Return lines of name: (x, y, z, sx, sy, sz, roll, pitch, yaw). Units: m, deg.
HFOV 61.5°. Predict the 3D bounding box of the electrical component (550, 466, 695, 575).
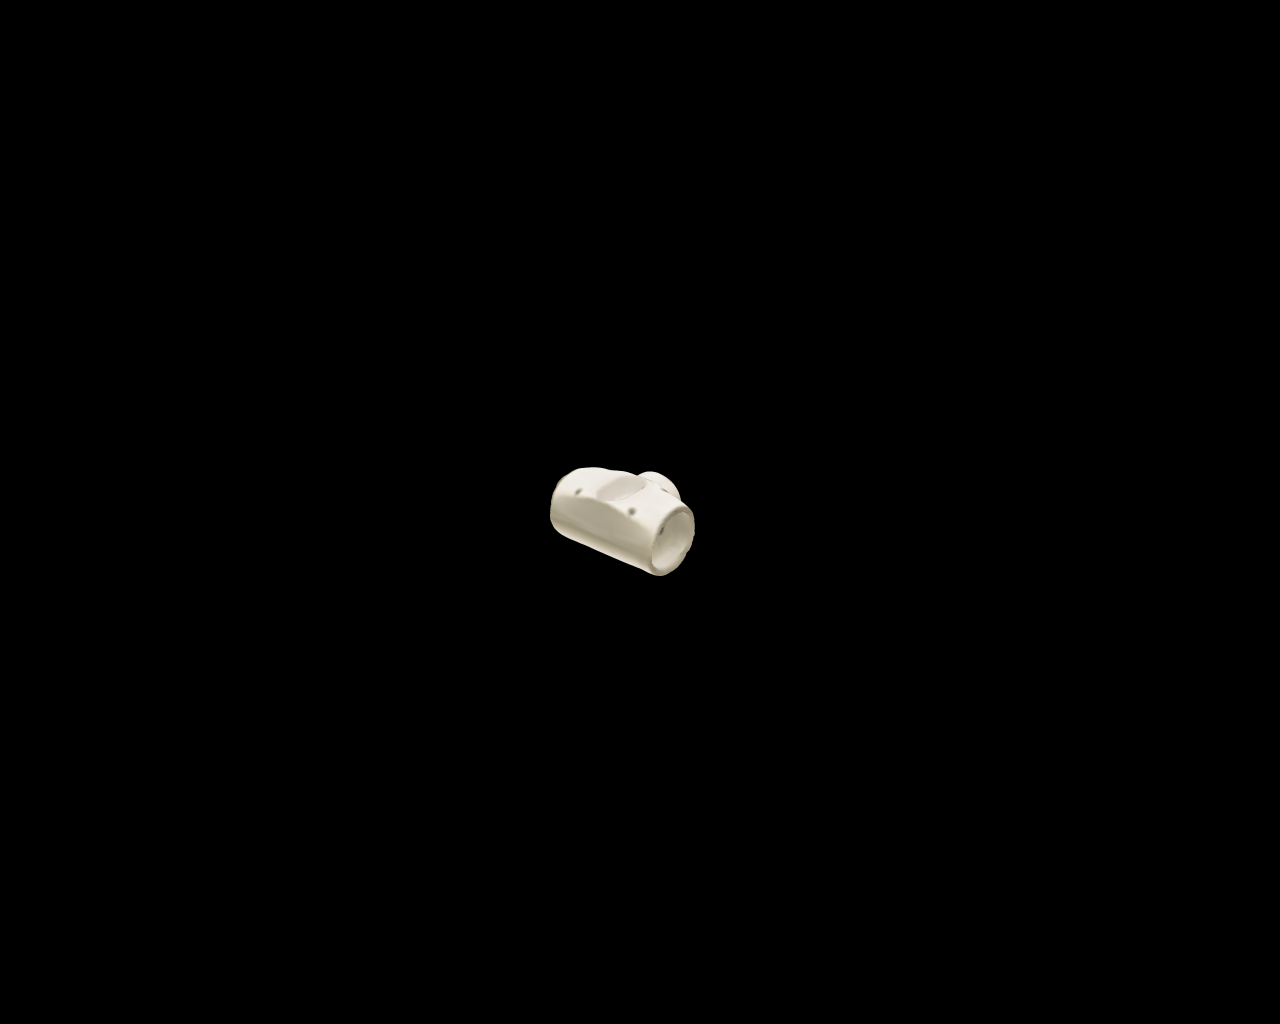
electrical component: (0.001, -0.003, 0.650, 0.077, 0.043, 0.079, 22, 37, 34)
